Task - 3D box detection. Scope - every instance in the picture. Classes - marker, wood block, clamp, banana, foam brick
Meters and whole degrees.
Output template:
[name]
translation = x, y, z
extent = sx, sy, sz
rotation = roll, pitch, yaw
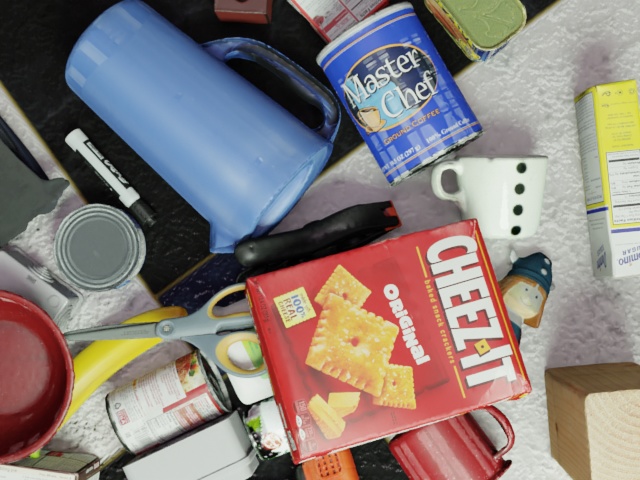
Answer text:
[marker]
translation = -0.204, -0.060, 1.049
extent = 0.020, 0.020, 0.121
rotation = -43, 87, 2
[wood block]
translation = 0.258, 0.162, 0.927
extent = 0.090, 0.206, 0.091
rotation = -5, 89, 3
[clamp]
translation = -0.007, 0.001, 0.992
extent = 0.171, 0.120, 0.039
rotation = -25, 81, -2
[banana]
translation = -0.210, 0.126, 1.027
extent = 0.197, 0.037, 0.070
rotation = -45, 44, -6
[foam brick]
translation = -0.071, -0.252, 1.029
extent = 0.053, 0.051, 0.078
rotation = 3, 89, 3

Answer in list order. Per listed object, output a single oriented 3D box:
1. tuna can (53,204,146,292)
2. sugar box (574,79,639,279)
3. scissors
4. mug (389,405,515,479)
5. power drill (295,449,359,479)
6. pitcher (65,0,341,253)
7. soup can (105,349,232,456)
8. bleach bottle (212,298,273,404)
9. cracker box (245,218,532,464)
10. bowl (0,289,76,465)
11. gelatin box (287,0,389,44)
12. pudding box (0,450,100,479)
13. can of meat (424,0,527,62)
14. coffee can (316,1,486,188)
[tuna can]
translation = -0.214, 0.008, 1.041
extent = 0.086, 0.034, 0.086
rotation = 0, 89, 3
[sugar box]
translation = 0.272, -0.053, 0.987
extent = 0.048, 0.093, 0.176
rotation = -8, 89, 3
[scissors]
translation = -0.126, 0.098, 0.973
extent = 0.201, 0.016, 0.096
rotation = -19, 78, -2
[mug]
translation = 0.126, 0.193, 0.988
extent = 0.117, 0.093, 0.081
rotation = -40, 82, 28
[power drill]
translation = -0.035, 0.297, 0.995
extent = 0.187, 0.057, 0.184
rotation = -16, 69, -1
[pitcher]
translation = -0.109, -0.119, 0.998
extent = 0.243, 0.149, 0.145
rotation = 41, 123, 6
[soup can]
translation = -0.144, 0.155, 1.018
extent = 0.102, 0.068, 0.068
rotation = -26, 88, 3
[bleach bottle]
translation = 0.024, 0.063, 1.015
extent = 0.251, 0.068, 0.102
rotation = -25, 85, 0
[cracker box]
translation = 0.057, 0.087, 0.935
extent = 0.213, 0.072, 0.164
rotation = -15, 79, -8
[bowl]
translation = -0.299, 0.122, 0.985
extent = 0.162, 0.055, 0.162
rotation = 0, 93, 2
[gelatin box]
translation = 0.012, -0.239, 1.035
extent = 0.073, 0.030, 0.089
rotation = -42, 91, 1
[pudding box]
translation = -0.274, 0.224, 1.013
extent = 0.113, 0.090, 0.039
rotation = 6, 89, 3
[can of meat]
translation = 0.142, -0.220, 1.000
extent = 0.057, 0.084, 0.102
rotation = -38, 88, 2
[coffee can]
translation = 0.075, -0.135, 0.994
extent = 0.103, 0.103, 0.140
rotation = -30, 88, 2
